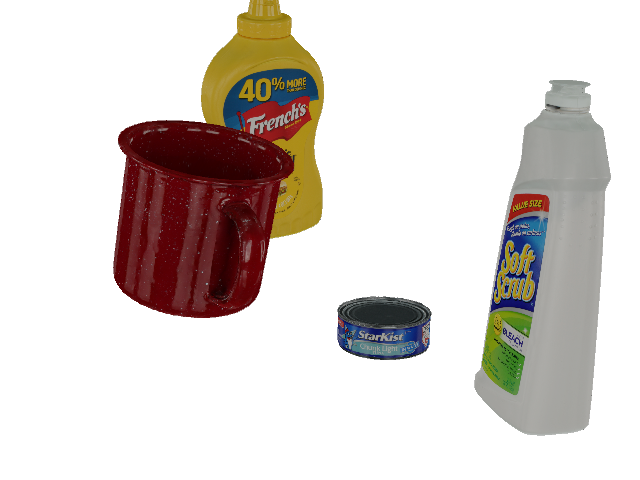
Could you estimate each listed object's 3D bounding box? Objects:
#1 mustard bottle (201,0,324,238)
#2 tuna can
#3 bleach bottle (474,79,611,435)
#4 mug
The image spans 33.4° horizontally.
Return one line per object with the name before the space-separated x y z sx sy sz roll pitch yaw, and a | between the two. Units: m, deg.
mustard bottle | -0.044 -0.098 0.824 0.096 0.192 0.058 -9 25 -23
tuna can | 0.058 0.080 0.977 0.086 0.034 0.086 1 14 0
bleach bottle | 0.165 0.009 0.778 0.068 0.251 0.103 -2 17 -15
mug | -0.060 -0.006 0.564 0.093 0.081 0.117 -4 27 -33
